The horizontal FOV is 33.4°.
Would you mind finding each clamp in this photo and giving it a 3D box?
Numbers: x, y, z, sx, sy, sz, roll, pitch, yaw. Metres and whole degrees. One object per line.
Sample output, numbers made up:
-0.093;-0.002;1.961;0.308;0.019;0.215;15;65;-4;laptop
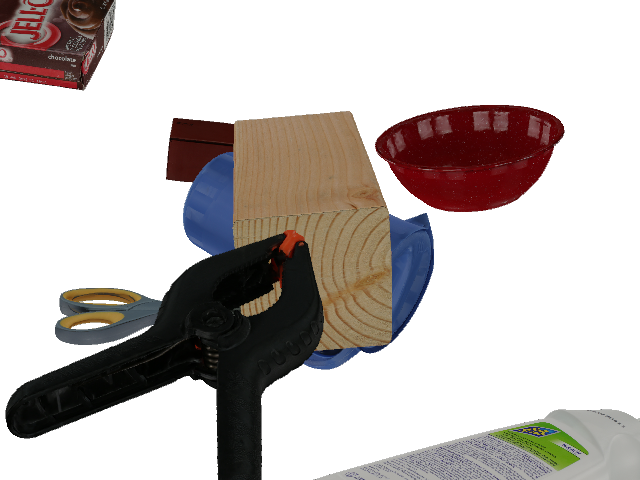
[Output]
-0.043;0.056;0.487;0.120;0.039;0.171;29;48;23;clamp

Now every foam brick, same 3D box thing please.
-0.125;-0.096;1.155;0.078;0.051;0.053;5;30;-6;foam brick

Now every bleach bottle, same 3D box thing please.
0.113;0.145;0.600;0.250;0.068;0.103;-10;21;-31;bleach bottle

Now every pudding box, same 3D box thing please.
-0.222;-0.168;0.869;0.090;0.039;0.113;8;35;-1;pudding box

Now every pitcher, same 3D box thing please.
-0.023;0.011;1.062;0.243;0.145;0.149;26;28;27;pitcher

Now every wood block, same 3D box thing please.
-0.010;-0.013;0.710;0.091;0.090;0.206;-5;23;-3;wood block

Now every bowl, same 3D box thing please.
0.131;-0.067;0.926;0.162;0.055;0.162;-8;24;3;bowl

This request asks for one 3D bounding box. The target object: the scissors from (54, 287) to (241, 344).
-0.123;0.064;0.854;0.202;0.016;0.096;5;22;14;scissors
